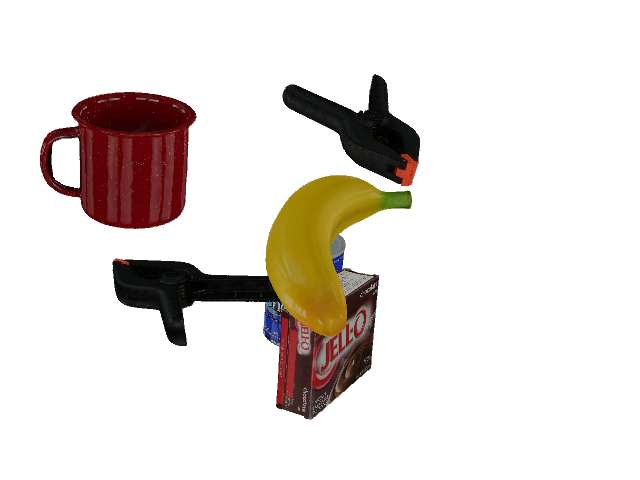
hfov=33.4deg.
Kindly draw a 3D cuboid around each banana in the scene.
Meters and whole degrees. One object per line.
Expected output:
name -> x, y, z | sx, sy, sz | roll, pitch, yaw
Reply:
banana -> 0.003, -0.002, 0.630 | 0.070, 0.037, 0.197 | 3, 25, 16

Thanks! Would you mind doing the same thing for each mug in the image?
mug -> -0.155, -0.060, 0.819 | 0.117, 0.081, 0.093 | -4, 28, -19

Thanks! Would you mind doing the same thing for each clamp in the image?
clamp -> 0.037, -0.114, 1.069 | 0.120, 0.039, 0.171 | -10, 40, -17
clamp -> -0.149, 0.054, 1.086 | 0.210, 0.036, 0.164 | 11, 21, 34

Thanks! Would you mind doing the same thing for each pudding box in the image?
pudding box -> 0.007, 0.082, 0.881 | 0.039, 0.090, 0.113 | 14, 23, 23

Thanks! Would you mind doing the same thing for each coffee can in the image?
coffee can -> -0.023, 0.063, 1.437 | 0.103, 0.140, 0.103 | 4, 24, -2
